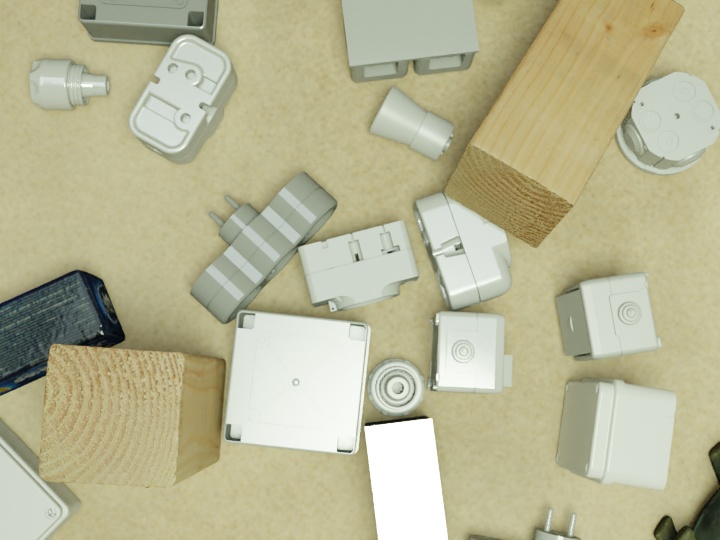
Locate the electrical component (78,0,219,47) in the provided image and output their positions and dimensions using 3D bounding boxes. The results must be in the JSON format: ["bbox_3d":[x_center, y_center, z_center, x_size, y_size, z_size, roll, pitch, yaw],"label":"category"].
[{"bbox_3d":[-0.175,-0.248,0.907,0.109,0.056,0.108,4,84,1],"label":"electrical component"}]

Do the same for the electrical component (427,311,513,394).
[{"bbox_3d":[0.088,0.066,0.853,0.061,0.096,0.061,3,84,0],"label":"electrical component"}]

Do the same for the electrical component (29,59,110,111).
[{"bbox_3d":[-0.243,-0.155,0.904,0.062,0.043,0.043,1,84,-1],"label":"electrical component"}]

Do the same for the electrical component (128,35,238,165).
[{"bbox_3d":[-0.145,-0.139,0.894,0.054,0.059,0.095,29,85,3],"label":"electrical component"}]

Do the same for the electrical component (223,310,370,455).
[{"bbox_3d":[-0.050,0.091,0.871,0.109,0.056,0.108,6,84,1],"label":"electrical component"}]

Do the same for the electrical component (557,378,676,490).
[{"bbox_3d":[0.197,0.126,0.838,0.057,0.113,0.078,9,84,-2],"label":"electrical component"}]

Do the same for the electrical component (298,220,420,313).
[{"bbox_3d":[0.000,0.000,0.883,0.089,0.050,0.055,-15,84,-1],"label":"electrical component"}]

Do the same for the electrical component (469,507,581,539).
[{"bbox_3d":[0.155,0.228,0.858,0.138,0.052,0.073,12,84,1],"label":"electrical component"}]

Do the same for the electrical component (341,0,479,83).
[{"bbox_3d":[0.033,-0.259,0.905,0.105,0.060,0.186,-7,84,0],"label":"electrical component"}]

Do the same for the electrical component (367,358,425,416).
[{"bbox_3d":[0.030,0.095,0.867,0.048,0.062,0.048,0,84,0],"label":"electrical component"}]

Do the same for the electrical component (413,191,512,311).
[{"bbox_3d":[0.087,-0.020,0.883,0.059,0.053,0.095,-19,84,-2],"label":"electrical component"}]

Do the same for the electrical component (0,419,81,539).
[{"bbox_3d":[-0.302,0.191,0.861,0.109,0.056,0.108,44,86,4],"label":"electrical component"}]

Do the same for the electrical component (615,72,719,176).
[{"bbox_3d":[0.257,-0.122,0.894,0.080,0.051,0.080,0,84,0],"label":"electrical component"}]

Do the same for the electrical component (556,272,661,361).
[{"bbox_3d":[0.196,0.039,0.855,0.061,0.096,0.061,-9,84,-1],"label":"electrical component"}]

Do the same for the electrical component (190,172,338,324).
[{"bbox_3d":[-0.091,-0.030,0.886,0.074,0.052,0.138,43,86,4],"label":"electrical component"}]

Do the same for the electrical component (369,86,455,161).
[{"bbox_3d":[0.046,-0.120,0.901,0.065,0.044,0.044,28,85,-2],"label":"electrical component"}]
